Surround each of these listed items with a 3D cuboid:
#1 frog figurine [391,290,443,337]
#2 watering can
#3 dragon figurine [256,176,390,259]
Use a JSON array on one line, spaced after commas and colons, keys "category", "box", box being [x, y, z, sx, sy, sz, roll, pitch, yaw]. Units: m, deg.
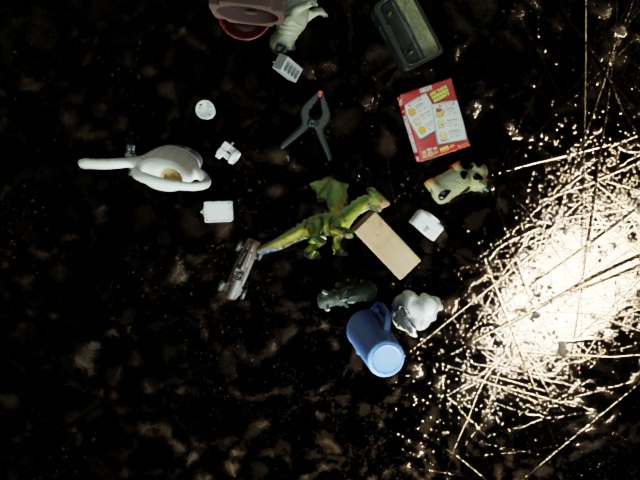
[{"category": "frog figurine", "box": [0.305, 0.216, 1.629, 0.162, 0.137, 0.121, -32, -1, -36]}, {"category": "watering can", "box": [-0.477, -0.212, 1.469, 0.347, 0.102, 0.228, 13, 24, -4]}, {"category": "dragon figurine", "box": [0.005, -0.078, 1.555, 0.409, 0.248, 0.120, -4, -30, 17]}]
